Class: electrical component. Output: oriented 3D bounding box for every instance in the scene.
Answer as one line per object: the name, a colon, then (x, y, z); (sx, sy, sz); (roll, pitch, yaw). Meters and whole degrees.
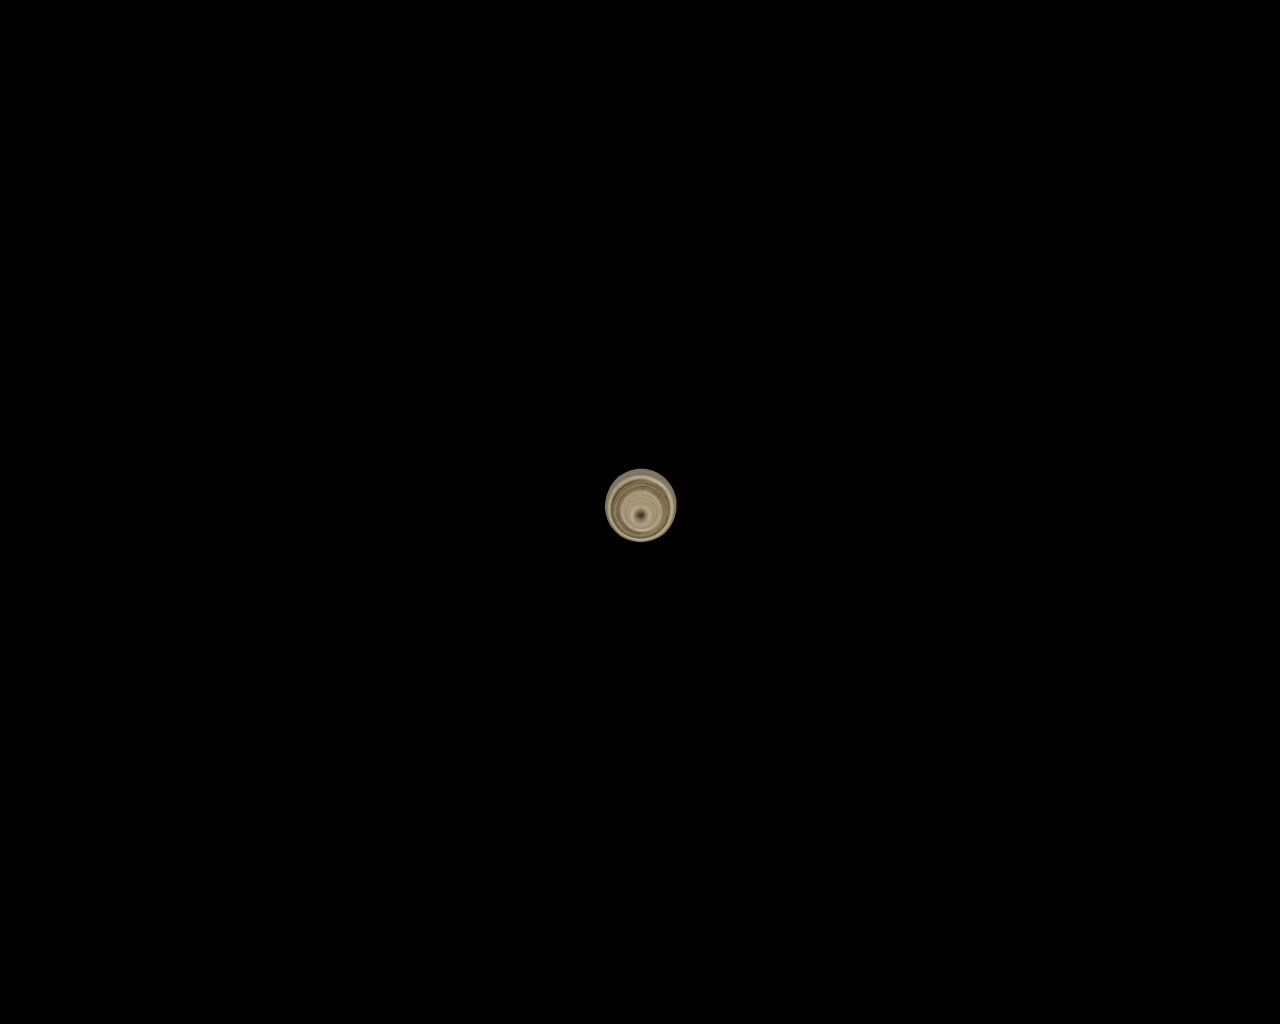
electrical component: (0.001, -0.003, 0.650); (0.043, 0.043, 0.062); (0, 9, 0)
